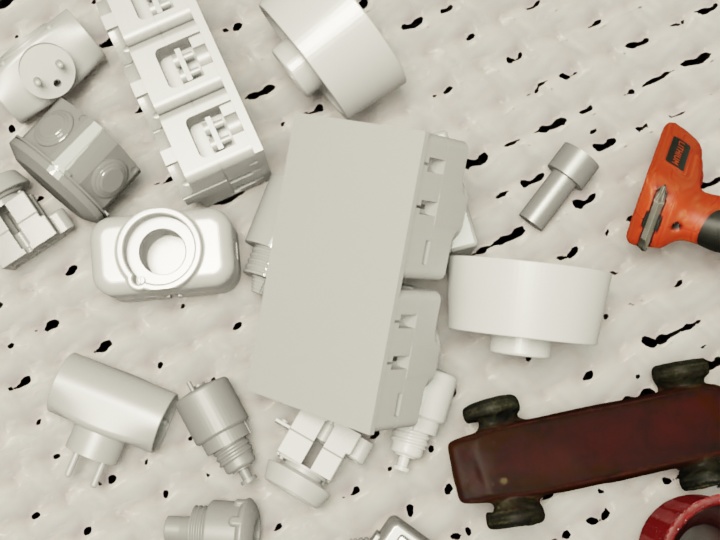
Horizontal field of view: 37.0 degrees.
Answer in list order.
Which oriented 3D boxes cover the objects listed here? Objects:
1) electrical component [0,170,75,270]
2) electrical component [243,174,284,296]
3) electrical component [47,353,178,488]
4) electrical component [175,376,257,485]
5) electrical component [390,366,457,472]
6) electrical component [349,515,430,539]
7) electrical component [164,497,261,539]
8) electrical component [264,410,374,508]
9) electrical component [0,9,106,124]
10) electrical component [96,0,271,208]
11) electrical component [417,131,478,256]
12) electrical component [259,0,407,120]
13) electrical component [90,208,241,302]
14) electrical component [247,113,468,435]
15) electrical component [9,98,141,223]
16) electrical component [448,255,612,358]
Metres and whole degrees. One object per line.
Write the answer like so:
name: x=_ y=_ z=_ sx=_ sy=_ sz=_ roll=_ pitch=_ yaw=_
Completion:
electrical component: x=-0.241 y=-0.035 z=0.747 sx=0.066 sy=0.048 sz=0.055 roll=-34 pitch=92 yaw=-5
electrical component: x=-0.056 y=-0.021 z=0.746 sx=0.043 sy=0.043 sz=0.081 roll=21 pitch=83 yaw=2
electrical component: x=-0.174 y=0.107 z=0.729 sx=0.077 sy=0.043 sz=0.079 roll=22 pitch=83 yaw=2
electrical component: x=-0.094 y=0.109 z=0.731 sx=0.040 sy=0.040 sz=0.078 roll=-29 pitch=84 yaw=-4
electrical component: x=0.039 y=0.098 z=0.733 sx=0.040 sy=0.040 sz=0.078 roll=17 pitch=83 yaw=2
electrical component: x=0.032 y=0.207 z=0.708 sx=0.096 sy=0.061 sz=0.061 roll=35 pitch=84 yaw=4
electrical component: x=-0.099 y=0.175 z=0.721 sx=0.062 sy=0.048 sz=0.048 roll=2 pitch=82 yaw=7
electrical component: x=-0.033 y=0.126 z=0.727 sx=0.066 sy=0.048 sz=0.055 roll=30 pitch=76 yaw=3
electrical component: x=-0.218 y=-0.139 z=0.745 sx=0.077 sy=0.079 sz=0.044 roll=-40 pitch=114 yaw=-5
electrical component: x=-0.121 y=-0.126 z=0.736 sx=0.062 sy=0.089 sz=0.150 roll=-24 pitch=83 yaw=-4
electrical component: x=0.033 y=-0.044 z=0.748 sx=0.076 sy=0.047 sz=0.083 roll=-14 pitch=82 yaw=-2
electrical component: x=-0.025 y=-0.152 z=0.735 sx=0.060 sy=0.108 sz=0.108 roll=-38 pitch=84 yaw=1
electrical component: x=-0.133 y=-0.010 z=0.736 sx=0.095 sy=0.059 sz=0.053 roll=-5 pitch=83 yaw=-1
electrical component: x=0.000 y=0.000 z=0.699 sx=0.105 sy=0.060 sz=0.186 roll=14 pitch=97 yaw=37
electrical component: x=-0.194 y=-0.073 z=0.735 sx=0.080 sy=0.080 sz=0.051 roll=40 pitch=78 yaw=4
electrical component: x=0.109 y=0.026 z=0.712 sx=0.108 sy=0.108 sz=0.060 roll=6 pitch=89 yaw=0
